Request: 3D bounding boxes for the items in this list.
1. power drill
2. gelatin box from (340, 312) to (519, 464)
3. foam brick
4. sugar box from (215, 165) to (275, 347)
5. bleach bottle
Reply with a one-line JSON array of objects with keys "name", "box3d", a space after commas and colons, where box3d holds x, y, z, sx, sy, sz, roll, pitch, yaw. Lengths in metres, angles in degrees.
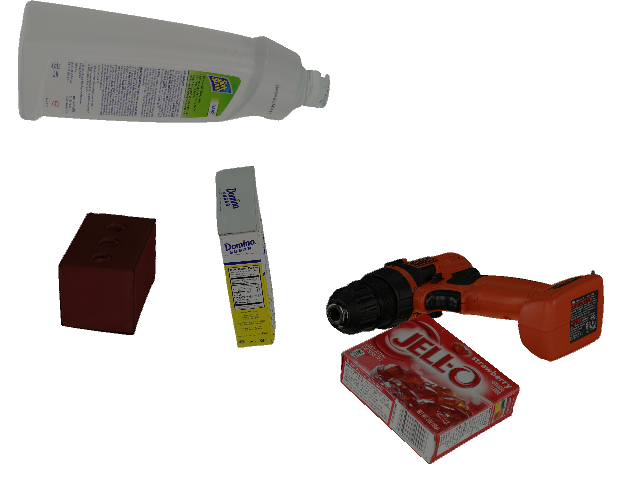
[{"name": "power drill", "box3d": [0.122, 0.052, 0.879, 0.188, 0.057, 0.184, 10, 17, 39]}, {"name": "gelatin box", "box3d": [0.067, 0.089, 0.672, 0.073, 0.030, 0.089, -22, 44, -33]}, {"name": "foam brick", "box3d": [-0.149, 0.022, 0.752, 0.053, 0.051, 0.078, 6, 29, 0]}, {"name": "sugar box", "box3d": [-0.077, 0.019, 1.084, 0.048, 0.093, 0.176, -8, -44, 0]}, {"name": "bleach bottle", "box3d": [-0.119, -0.135, 0.887, 0.250, 0.068, 0.103, 6, -32, -11]}]
